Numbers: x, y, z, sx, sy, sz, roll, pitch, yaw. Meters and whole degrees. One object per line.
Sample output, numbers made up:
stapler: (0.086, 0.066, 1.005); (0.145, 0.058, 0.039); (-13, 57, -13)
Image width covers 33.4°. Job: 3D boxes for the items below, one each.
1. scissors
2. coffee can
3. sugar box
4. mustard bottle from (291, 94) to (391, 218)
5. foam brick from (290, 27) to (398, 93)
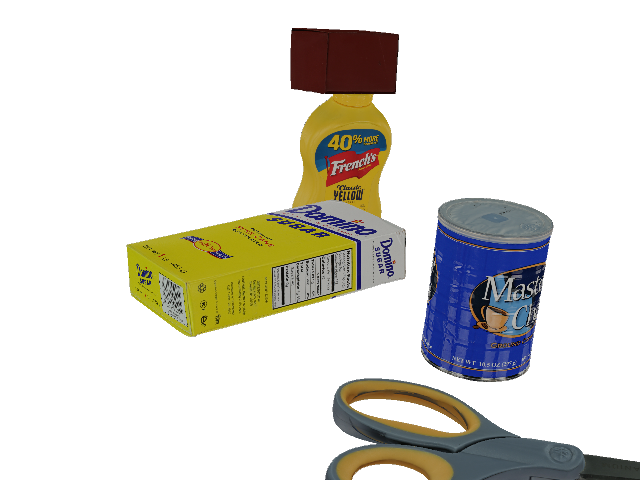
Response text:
scissors: (0.090, 0.105, 0.458); (0.202, 0.016, 0.096); (15, 33, 24)
coffee can: (0.150, 0.043, 0.975); (0.103, 0.140, 0.103); (4, 21, -2)
sugar box: (-0.036, 0.014, 0.750); (0.175, 0.048, 0.093); (-17, 25, -31)
mustard bottle: (0.025, -0.089, 1.111); (0.096, 0.192, 0.058); (-4, 30, -19)
foam brick: (0.020, -0.150, 0.896); (0.078, 0.051, 0.053); (-6, 16, -35)
